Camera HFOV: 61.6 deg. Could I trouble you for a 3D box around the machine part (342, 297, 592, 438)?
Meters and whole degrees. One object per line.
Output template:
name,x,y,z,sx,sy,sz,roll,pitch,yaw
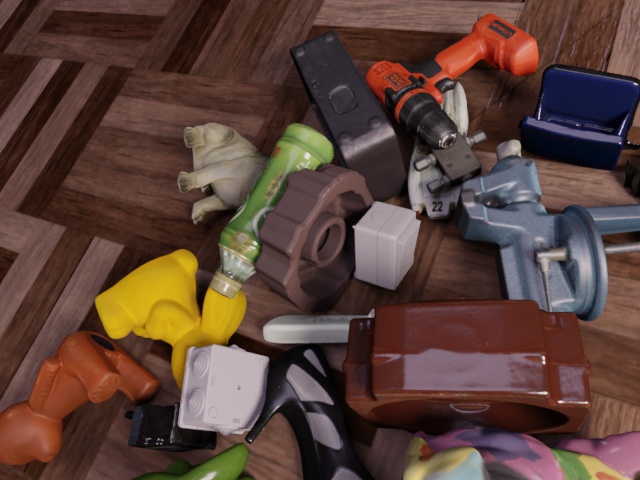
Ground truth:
machine part,0.133,0.125,0.501,0.202,0.200,0.087,-3,61,18

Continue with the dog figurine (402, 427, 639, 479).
dog figurine,0.184,0.211,0.443,0.219,0.191,0.108,-8,78,12

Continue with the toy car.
toy car,0.156,-0.119,0.702,0.074,0.056,0.202,-2,63,19

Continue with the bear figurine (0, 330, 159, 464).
bear figurine,-0.323,0.215,0.669,0.132,0.120,0.196,32,80,26

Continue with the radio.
radio,0.037,-0.166,0.725,0.073,0.131,0.230,-26,59,3

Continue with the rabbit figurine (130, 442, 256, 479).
rabbit figurine,-0.136,0.277,0.537,0.159,0.170,0.121,-23,59,8

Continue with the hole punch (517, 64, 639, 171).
hole punch,0.294,-0.123,0.619,0.142,0.115,0.092,17,64,24

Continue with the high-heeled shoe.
high-heeled shoe,0.034,0.222,0.583,0.249,0.086,0.145,35,48,13

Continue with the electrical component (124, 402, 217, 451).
electrical component,-0.187,0.223,0.638,0.119,0.074,0.048,-14,59,27

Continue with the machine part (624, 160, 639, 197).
machine part,0.419,-0.085,0.603,0.139,0.039,0.084,-21,64,7

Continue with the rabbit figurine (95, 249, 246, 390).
rabbit figurine,-0.170,0.109,0.689,0.162,0.121,0.173,-32,72,-9

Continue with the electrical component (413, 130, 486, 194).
electrical component,0.164,-0.095,0.646,0.094,0.021,0.063,-26,64,0

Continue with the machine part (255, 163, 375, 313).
machine part,-0.001,-0.002,0.636,0.056,0.179,0.179,24,74,32

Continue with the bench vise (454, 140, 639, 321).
bench vise,0.272,-0.010,0.569,0.241,0.128,0.224,-5,57,6

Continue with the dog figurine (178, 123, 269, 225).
dog figurine,-0.090,-0.105,0.772,0.191,0.121,0.172,-3,66,3
